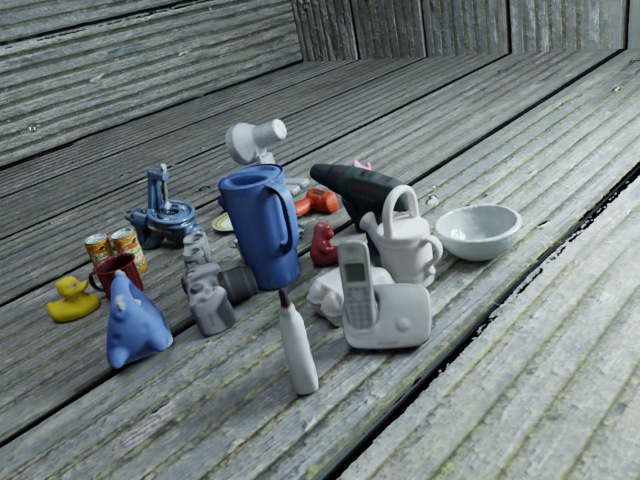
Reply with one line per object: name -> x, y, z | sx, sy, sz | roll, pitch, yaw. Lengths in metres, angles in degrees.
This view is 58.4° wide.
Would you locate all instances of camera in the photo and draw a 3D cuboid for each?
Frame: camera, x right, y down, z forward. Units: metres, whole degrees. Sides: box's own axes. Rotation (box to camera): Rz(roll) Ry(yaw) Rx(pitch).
camera -> -0.192, 0.097, 1.118 | 0.137, 0.101, 0.142 | -19, 26, -13

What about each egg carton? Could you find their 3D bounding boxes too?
egg carton -> 0.057, 0.094, 1.049 | 0.151, 0.069, 0.107 | -26, 29, -26

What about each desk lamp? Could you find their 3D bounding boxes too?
desk lamp -> -0.156, -0.243, 1.664 | 0.202, 0.214, 0.118 | 2, 29, 28

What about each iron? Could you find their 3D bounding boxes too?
iron -> -0.363, 0.127, 1.085 | 0.119, 0.142, 0.257 | -20, 27, -14

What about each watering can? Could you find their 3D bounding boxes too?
watering can -> 0.149, -0.009, 1.075 | 0.172, 0.194, 0.101 | 1, 29, 26

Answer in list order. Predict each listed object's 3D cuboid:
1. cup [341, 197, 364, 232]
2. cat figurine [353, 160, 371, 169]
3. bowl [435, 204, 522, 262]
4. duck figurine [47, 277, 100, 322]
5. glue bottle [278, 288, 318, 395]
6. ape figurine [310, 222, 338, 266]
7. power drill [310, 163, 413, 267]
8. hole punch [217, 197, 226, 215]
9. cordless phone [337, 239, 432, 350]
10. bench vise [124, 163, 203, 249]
cup -> 0.093, -0.071, 1.341 | 0.092, 0.095, 0.117 | -26, 29, -26
cat figurine -> 0.114, -0.158, 1.482 | 0.067, 0.118, 0.128 | -1, 28, 23
bowl -> 0.313, -0.005, 1.131 | 0.167, 0.075, 0.167 | -10, 26, 5
duck figurine -> -0.542, 0.122, 1.240 | 0.105, 0.086, 0.077 | -19, 26, -13
glue bottle -> -0.038, 0.146, 0.866 | 0.037, 0.173, 0.078 | -13, 26, 0
ape figurine -> 0.011, 0.004, 1.227 | 0.076, 0.092, 0.077 | -12, 26, 2
power drill -> 0.089, -0.055, 1.178 | 0.228, 0.209, 0.076 | 7, 32, 35
hole punch -> -0.233, -0.129, 1.609 | 0.101, 0.091, 0.109 | -2, 27, 20
cordless phone -> 0.101, 0.083, 0.919 | 0.147, 0.185, 0.094 | -6, 26, 13
bench vise -> -0.416, -0.081, 1.442 | 0.207, 0.220, 0.121 | -9, 26, 6
